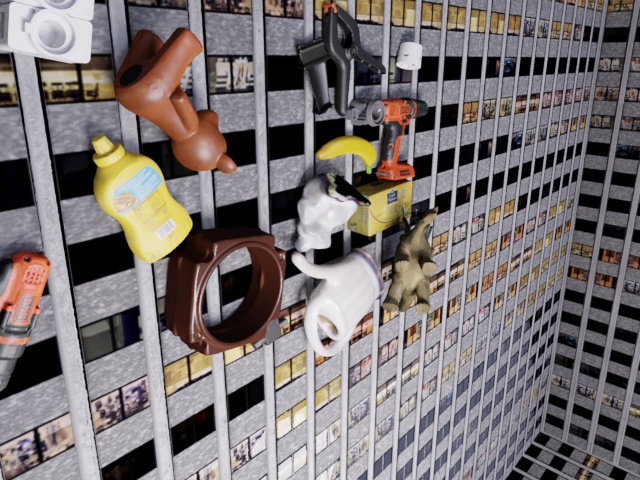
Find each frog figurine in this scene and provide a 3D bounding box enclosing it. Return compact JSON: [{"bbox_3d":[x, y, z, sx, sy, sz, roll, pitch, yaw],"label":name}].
[{"bbox_3d":[0.003,-0.052,1.038,0.157,0.124,0.138,-49,159,27],"label":"frog figurine"}]

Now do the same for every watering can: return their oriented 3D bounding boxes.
[{"bbox_3d":[0.040,0.101,1.090,0.228,0.105,0.339,-45,140,-32],"label":"watering can"}]
